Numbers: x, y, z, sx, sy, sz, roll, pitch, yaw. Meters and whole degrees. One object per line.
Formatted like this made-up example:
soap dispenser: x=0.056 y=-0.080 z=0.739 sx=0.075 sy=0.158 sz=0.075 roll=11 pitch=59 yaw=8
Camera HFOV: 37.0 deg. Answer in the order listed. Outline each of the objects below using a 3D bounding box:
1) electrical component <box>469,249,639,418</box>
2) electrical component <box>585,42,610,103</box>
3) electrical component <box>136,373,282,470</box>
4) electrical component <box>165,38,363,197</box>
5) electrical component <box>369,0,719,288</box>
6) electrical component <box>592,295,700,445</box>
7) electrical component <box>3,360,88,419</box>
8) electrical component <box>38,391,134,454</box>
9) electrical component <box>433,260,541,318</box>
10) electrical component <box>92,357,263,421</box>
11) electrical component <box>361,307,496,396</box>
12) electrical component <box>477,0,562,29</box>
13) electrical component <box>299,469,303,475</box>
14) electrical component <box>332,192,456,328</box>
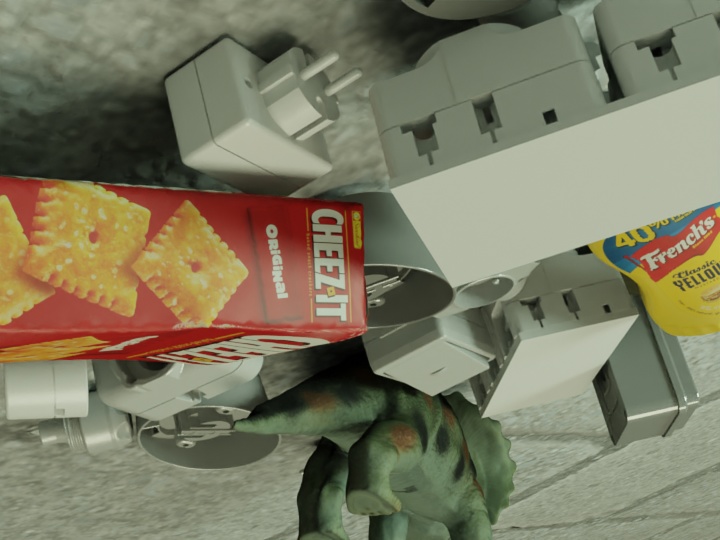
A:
electrical component: x=0.136 y=0.048 z=0.810 sx=0.089 sy=0.061 sz=0.150 roll=-12 pitch=154 yaw=-11
electrical component: x=0.093 y=-0.070 z=0.566 sx=0.089 sy=0.050 sz=0.055 roll=-22 pitch=154 yaw=10
electrical component: x=-0.111 y=0.103 z=0.769 sx=0.099 sy=0.064 sz=0.099 roll=-14 pitch=154 yaw=-7
electrical component: x=-0.035 y=-0.074 z=0.484 sx=0.077 sy=0.047 sz=0.066 roll=-28 pitch=152 yaw=24
electrical component: x=0.109 y=-0.066 z=0.464 sx=0.186 sy=0.060 sz=0.105 roll=-18 pitch=153 yaw=11
electrical component: x=0.217 y=0.073 z=0.851 sx=0.057 sy=0.113 sz=0.078 roll=-12 pitch=154 yaw=-2
electrical component: x=-0.193 y=0.064 z=0.656 sx=0.047 sy=0.055 sz=0.055 roll=-3 pitch=151 yaw=-19
electrical component: x=-0.192 y=0.108 z=0.754 sx=0.062 sy=0.043 sz=0.043 roll=-12 pitch=154 yaw=-8
electrical component: x=0.084 y=-0.001 z=0.703 sx=0.077 sy=0.044 sz=0.079 roll=-32 pitch=150 yaw=28
electrical component: x=-0.118 y=0.052 z=0.675 sx=0.095 sy=0.053 sz=0.059 roll=-25 pitch=153 yaw=15
electrical component: x=0.044 y=0.045 z=0.751 sx=0.062 sy=0.061 sz=0.096 roll=-30 pitch=151 yaw=24
electrical component: x=0.073 y=-0.112 z=0.485 sx=0.044 sy=0.044 sz=0.065 roll=-23 pitch=149 yaw=12
electrical component: x=-0.017 y=0.178 z=0.996 sx=0.079 sy=0.043 sz=0.077 roll=-19 pitch=154 yaw=4
electrical component: x=0.000 y=0.000 z=0.632 sx=0.099 sy=0.064 sz=0.099 roll=-14 pitch=154 yaw=-7
